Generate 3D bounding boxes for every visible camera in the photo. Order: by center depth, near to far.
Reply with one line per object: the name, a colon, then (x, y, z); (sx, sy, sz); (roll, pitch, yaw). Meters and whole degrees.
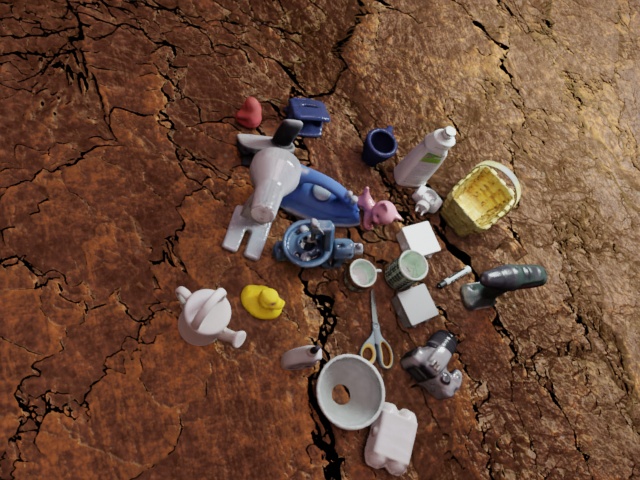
camera: (0.297, 0.297, 1.406); (0.143, 0.100, 0.137); (44, 61, 1)

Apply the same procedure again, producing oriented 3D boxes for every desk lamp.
desk lamp: (-0.133, -0.085, 1.337); (0.118, 0.213, 0.203); (21, 63, -11)

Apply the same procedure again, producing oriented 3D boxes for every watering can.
watering can: (-0.232, 0.159, 1.210); (0.173, 0.193, 0.101); (22, 63, -11)

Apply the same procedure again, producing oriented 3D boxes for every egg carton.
egg carton: (0.161, 0.453, 1.309); (0.107, 0.069, 0.150); (24, 63, -10)

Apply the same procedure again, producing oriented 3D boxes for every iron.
iron: (0.010, -0.118, 1.445); (0.259, 0.141, 0.119); (23, 63, -10)

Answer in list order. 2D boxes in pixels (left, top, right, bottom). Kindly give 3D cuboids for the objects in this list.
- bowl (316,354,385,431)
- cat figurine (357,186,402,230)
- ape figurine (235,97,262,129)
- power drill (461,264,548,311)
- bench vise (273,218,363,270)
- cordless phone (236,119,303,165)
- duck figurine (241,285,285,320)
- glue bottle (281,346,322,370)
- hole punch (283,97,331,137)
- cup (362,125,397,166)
bowl: (0.060, 0.351, 1.310); (0.168, 0.074, 0.167); (8, 66, -18)
cat figurine: (0.149, -0.084, 1.497); (0.067, 0.117, 0.128); (-34, 83, -28)
ape figurine: (-0.182, -0.339, 1.492); (0.078, 0.092, 0.076); (-24, 79, -27)
power drill: (0.459, 0.118, 1.479); (0.230, 0.208, 0.075); (-7, 71, -23)
bench vise: (0.009, -0.006, 1.354); (0.208, 0.219, 0.121); (-13, 74, -24)
cordless phone: (-0.125, -0.259, 1.427); (0.148, 0.184, 0.094); (1, 68, -20)
duck figurine: (-0.128, 0.135, 1.321); (0.104, 0.086, 0.077); (30, 62, -7)
glue bottle: (-0.030, 0.254, 1.259); (0.078, 0.173, 0.037); (3, 68, -19)
hole punch: (-0.035, -0.344, 1.550); (0.109, 0.091, 0.101); (1, 69, -20)
cup: (0.160, -0.259, 1.586); (0.092, 0.094, 0.118); (32, 61, -6)
